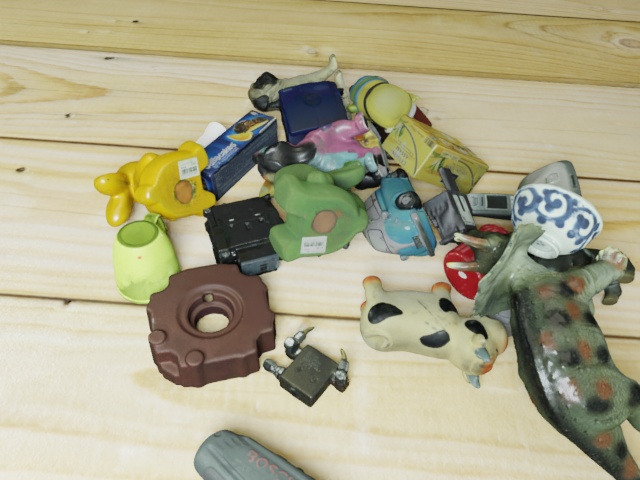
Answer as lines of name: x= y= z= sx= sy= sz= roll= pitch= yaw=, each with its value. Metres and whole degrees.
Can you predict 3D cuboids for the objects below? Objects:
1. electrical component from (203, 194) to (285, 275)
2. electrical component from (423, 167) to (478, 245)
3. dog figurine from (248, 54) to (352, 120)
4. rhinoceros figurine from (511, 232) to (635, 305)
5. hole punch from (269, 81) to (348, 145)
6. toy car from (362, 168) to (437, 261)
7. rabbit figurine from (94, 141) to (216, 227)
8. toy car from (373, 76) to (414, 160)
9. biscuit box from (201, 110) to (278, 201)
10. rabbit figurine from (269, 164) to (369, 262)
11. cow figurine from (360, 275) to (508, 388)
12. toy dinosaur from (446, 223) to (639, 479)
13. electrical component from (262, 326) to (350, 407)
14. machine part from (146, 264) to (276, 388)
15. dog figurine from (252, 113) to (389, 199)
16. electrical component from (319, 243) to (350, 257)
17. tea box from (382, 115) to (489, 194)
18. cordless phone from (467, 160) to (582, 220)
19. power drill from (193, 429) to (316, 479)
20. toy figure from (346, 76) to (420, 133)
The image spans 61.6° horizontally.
electrical component: x=-0.109 y=-0.003 z=0.822 sx=0.115 sy=0.058 sz=0.134 roll=-17 pitch=49 yaw=-16
electrical component: x=0.203 y=-0.052 z=0.850 sx=0.075 sy=0.048 sz=0.119 roll=-2 pitch=65 yaw=-51
dog figurine: x=-0.041 y=-0.269 z=1.072 sx=0.191 sy=0.121 sz=0.172 roll=-16 pitch=44 yaw=1
rhinoceros figurine: x=0.373 y=0.030 z=0.810 sx=0.190 sy=0.073 sz=0.112 roll=12 pitch=48 yaw=7
hole punch: x=-0.013 y=-0.228 z=0.959 sx=0.142 sy=0.092 sz=0.115 roll=-13 pitch=85 yaw=-5
toy car: x=0.113 y=-0.035 z=0.840 sx=0.103 sy=0.109 sz=0.162 roll=-24 pitch=39 yaw=7
rabbit figurine: x=-0.274 y=-0.081 z=0.859 sx=0.173 sy=0.121 sz=0.162 roll=17 pitch=39 yaw=41
toy car: x=0.120 y=-0.242 z=1.043 sx=0.053 sy=0.089 sz=0.202 roll=2 pitch=44 yaw=-27
biscuit box: x=-0.153 y=-0.155 z=0.963 sx=0.059 sy=0.062 sz=0.203 roll=22 pitch=48 yaw=19
rabbit figurine: x=-0.007 y=-0.068 z=0.781 sx=0.159 sy=0.121 sz=0.170 roll=-11 pitch=35 yaw=-14
cow figurine: x=0.149 y=0.119 z=0.703 sx=0.195 sy=0.085 sz=0.127 roll=7 pitch=40 yaw=0
toy dinosaur: x=0.281 y=0.134 z=0.614 sx=0.192 sy=0.131 sz=0.405 roll=-5 pitch=63 yaw=-19
electrical component: x=-0.012 y=0.159 z=0.678 sx=0.102 sy=0.045 sz=0.078 roll=34 pitch=51 yaw=27
machine part: x=-0.143 y=0.107 z=0.714 sx=0.179 sy=0.056 sz=0.179 roll=3 pitch=45 yaw=-3
dog figurine: x=-0.004 y=-0.131 z=0.922 sx=0.219 sy=0.191 sz=0.108 roll=-13 pitch=80 yaw=17
electrical component: x=-0.002 y=-0.003 z=0.852 sx=0.094 sy=0.021 sz=0.063 roll=29 pitch=51 yaw=21
tea box: x=0.199 y=-0.141 z=0.916 sx=0.169 sy=0.068 sz=0.098 roll=9 pitch=34 yaw=-42
cordless phone: x=0.334 y=-0.072 z=0.903 sx=0.184 sy=0.088 sz=0.147 roll=6 pitch=46 yaw=8
power drill: x=-0.071 y=0.304 z=0.510 sx=0.232 sy=0.085 sz=0.207 roll=34 pitch=56 yaw=28
toy figure: x=0.099 y=-0.244 z=0.950 sx=0.089 sy=0.082 sz=0.180 roll=12 pitch=24 yaw=-28
